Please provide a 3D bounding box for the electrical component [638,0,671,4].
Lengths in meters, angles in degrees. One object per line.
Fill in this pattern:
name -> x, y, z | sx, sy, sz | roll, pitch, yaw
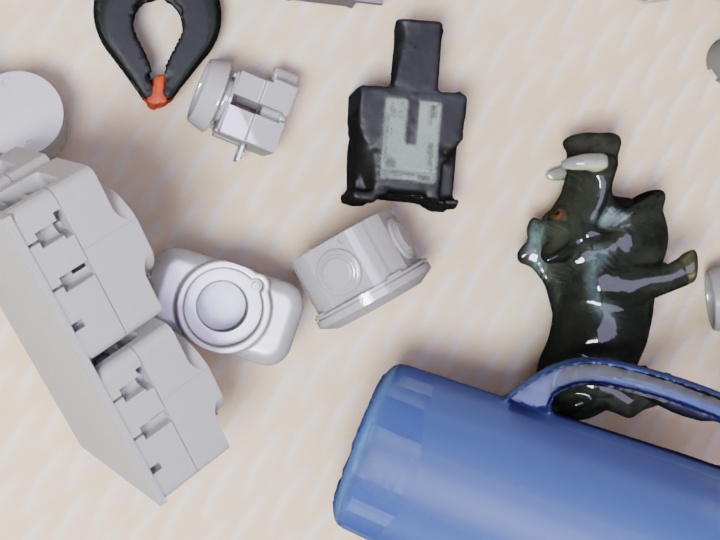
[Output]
electrical component -> 0.225, -0.226, 0.733 | 0.077, 0.044, 0.079 | -10, 92, -10

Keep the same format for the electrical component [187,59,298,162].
electrical component -> -0.076, -0.103, 0.681 | 0.055, 0.048, 0.066 | 21, 86, -17

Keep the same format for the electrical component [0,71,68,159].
electrical component -> -0.246, -0.100, 0.634 | 0.138, 0.074, 0.052 | 9, 82, -10

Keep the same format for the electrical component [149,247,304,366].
electrical component -> -0.086, 0.022, 0.671 | 0.095, 0.059, 0.053 | 19, 87, -9

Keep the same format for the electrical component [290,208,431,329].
electrical component -> 0.000, 0.000, 0.677 | 0.080, 0.080, 0.051 | -29, 90, -9

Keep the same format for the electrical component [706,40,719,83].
electrical component -> 0.265, -0.148, 0.739 | 0.040, 0.046, 0.040 | 0, 90, -10

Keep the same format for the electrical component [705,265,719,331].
electrical component -> 0.267, 0.018, 0.733 | 0.055, 0.066, 0.048 | -6, 91, 10

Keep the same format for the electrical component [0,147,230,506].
electrical component -> -0.150, 0.027, 0.602 | 0.060, 0.105, 0.186 | -36, 121, -27

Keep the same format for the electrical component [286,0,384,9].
electrical component -> -0.017, -0.236, 0.682 | 0.079, 0.063, 0.121 | 4, 89, -10
